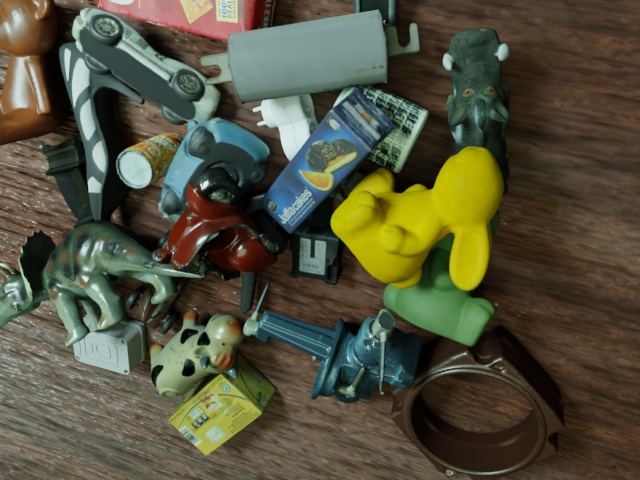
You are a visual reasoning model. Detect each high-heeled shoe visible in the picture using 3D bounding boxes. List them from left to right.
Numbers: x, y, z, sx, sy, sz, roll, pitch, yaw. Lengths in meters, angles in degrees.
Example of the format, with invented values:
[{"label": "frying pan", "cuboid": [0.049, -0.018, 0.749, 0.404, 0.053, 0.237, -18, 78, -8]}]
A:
[{"label": "high-heeled shoe", "cuboid": [-0.336, -0.151, 0.775, 0.145, 0.086, 0.248, 31, 114, 7]}]

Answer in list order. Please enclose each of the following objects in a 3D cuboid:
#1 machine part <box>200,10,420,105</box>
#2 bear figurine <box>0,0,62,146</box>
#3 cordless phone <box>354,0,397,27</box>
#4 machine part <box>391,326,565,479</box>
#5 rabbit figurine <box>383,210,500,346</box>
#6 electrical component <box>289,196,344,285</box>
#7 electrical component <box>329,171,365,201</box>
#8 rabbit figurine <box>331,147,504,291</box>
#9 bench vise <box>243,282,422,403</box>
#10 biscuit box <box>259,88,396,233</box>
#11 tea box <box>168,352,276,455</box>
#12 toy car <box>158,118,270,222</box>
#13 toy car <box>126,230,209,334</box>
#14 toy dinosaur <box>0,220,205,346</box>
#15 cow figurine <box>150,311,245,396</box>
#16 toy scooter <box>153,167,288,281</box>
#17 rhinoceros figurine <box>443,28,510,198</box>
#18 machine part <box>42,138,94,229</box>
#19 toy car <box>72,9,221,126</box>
[{"label": "machine part", "cuboid": [-0.012, -0.201, 0.596, 0.243, 0.079, 0.079, -7, 112, 4]}, {"label": "bear figurine", "cuboid": [-0.420, -0.241, 0.735, 0.120, 0.132, 0.195, 34, 130, 33]}, {"label": "cordless phone", "cuboid": [0.027, -0.304, 0.594, 0.147, 0.089, 0.184, 9, 134, 14]}, {"label": "machine part", "cuboid": [0.218, 0.233, 0.758, 0.201, 0.087, 0.201, -39, 96, 29]}, {"label": "rabbit figurine", "cuboid": [0.160, 0.023, 0.687, 0.159, 0.121, 0.170, 21, 100, 16]}, {"label": "electrical component", "cuboid": [-0.002, -0.002, 0.747, 0.075, 0.048, 0.119, 13, 118, 12]}, {"label": "electrical component", "cuboid": [0.059, -0.054, 0.695, 0.102, 0.078, 0.045, 32, 95, -4]}, {"label": "rabbit figurine", "cuboid": [0.121, -0.022, 0.573, 0.173, 0.122, 0.162, -35, 89, 25]}, {"label": "bench vise", "cuboid": [0.009, 0.149, 0.747, 0.241, 0.129, 0.223, 20, 152, 2]}, {"label": "biscuit box", "cuboid": [0.000, -0.084, 0.632, 0.063, 0.059, 0.202, 44, 142, -3]}, {"label": "tea box", "cuboid": [-0.168, 0.280, 0.915, 0.098, 0.068, 0.169, 46, 117, -5]}, {"label": "toy car", "cuboid": [-0.148, -0.095, 0.720, 0.109, 0.103, 0.161, 25, 112, -34]}, {"label": "toy car", "cuboid": [-0.247, 0.074, 0.861, 0.089, 0.053, 0.202, 37, 118, -3]}, {"label": "toy dinosaur", "cuboid": [-0.345, 0.041, 0.812, 0.405, 0.131, 0.192, -25, 95, 25]}, {"label": "cow figurine", "cuboid": [-0.191, 0.180, 0.838, 0.195, 0.127, 0.085, -40, 130, 24]}, {"label": "toy scooter", "cuboid": [-0.129, 0.000, 0.675, 0.135, 0.183, 0.075, -42, 51, -1]}, {"label": "rhinoceros figurine", "cuboid": [0.172, -0.134, 0.595, 0.073, 0.112, 0.190, 0, 121, 20]}, {"label": "machine part", "cuboid": [-0.380, -0.086, 0.841, 0.084, 0.039, 0.138, -9, 108, 16]}, {"label": "toy car", "cuboid": [-0.225, -0.220, 0.696, 0.201, 0.056, 0.073, 33, 145, -12]}]
